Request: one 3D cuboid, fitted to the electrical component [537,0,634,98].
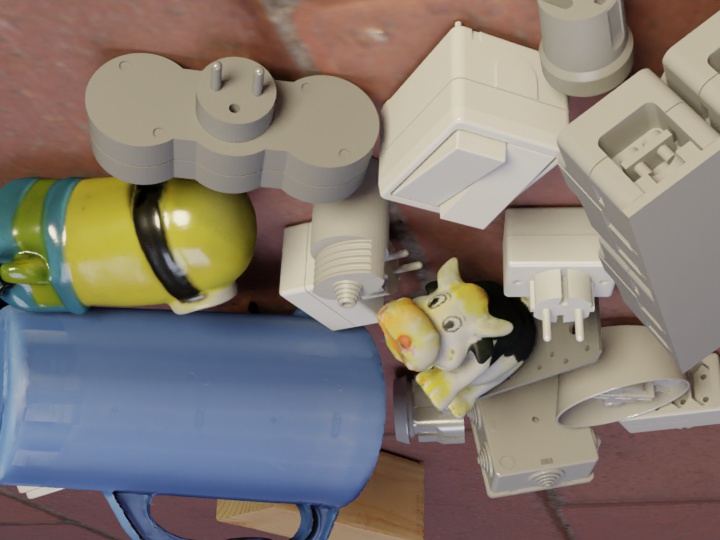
[{"bbox_3d":[0.094,-0.102,0.454,0.040,0.040,0.046,-5,149,15],"label":"electrical component"}]

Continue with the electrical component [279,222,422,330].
[{"bbox_3d":[0.000,0.000,0.669,0.077,0.047,0.066,-12,151,27],"label":"electrical component"}]

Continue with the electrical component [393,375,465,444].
[{"bbox_3d":[0.058,0.116,0.900,0.057,0.058,0.078,-3,155,5],"label":"electrical component"}]

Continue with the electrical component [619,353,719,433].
[{"bbox_3d":[0.258,0.106,0.873,0.083,0.047,0.076,-11,152,26],"label":"electrical component"}]

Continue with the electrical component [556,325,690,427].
[{"bbox_3d":[0.196,0.082,0.808,0.099,0.064,0.099,2,155,1],"label":"electrical component"}]

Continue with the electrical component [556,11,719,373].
[{"bbox_3d":[0.166,-0.035,0.510,0.105,0.060,0.186,-37,147,3],"label":"electrical component"}]

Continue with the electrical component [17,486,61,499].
[{"bbox_3d":[-0.204,0.122,0.838,0.109,0.056,0.108,-18,-174,11],"label":"electrical component"}]

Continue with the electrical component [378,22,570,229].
[{"bbox_3d":[0.050,-0.061,0.518,0.062,0.061,0.096,13,153,-21],"label":"electrical component"}]

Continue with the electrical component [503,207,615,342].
[{"bbox_3d":[0.119,0.007,0.638,0.066,0.076,0.047,0,155,5],"label":"electrical component"}]

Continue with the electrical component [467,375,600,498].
[{"bbox_3d":[0.139,0.129,0.871,0.100,0.099,0.048,-8,151,-4],"label":"electrical component"}]

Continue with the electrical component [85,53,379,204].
[{"bbox_3d":[-0.059,-0.075,0.508,0.138,0.052,0.073,6,155,-7],"label":"electrical component"}]

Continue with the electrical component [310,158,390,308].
[{"bbox_3d":[-0.005,-0.018,0.592,0.043,0.081,0.043,2,155,1],"label":"electrical component"}]
